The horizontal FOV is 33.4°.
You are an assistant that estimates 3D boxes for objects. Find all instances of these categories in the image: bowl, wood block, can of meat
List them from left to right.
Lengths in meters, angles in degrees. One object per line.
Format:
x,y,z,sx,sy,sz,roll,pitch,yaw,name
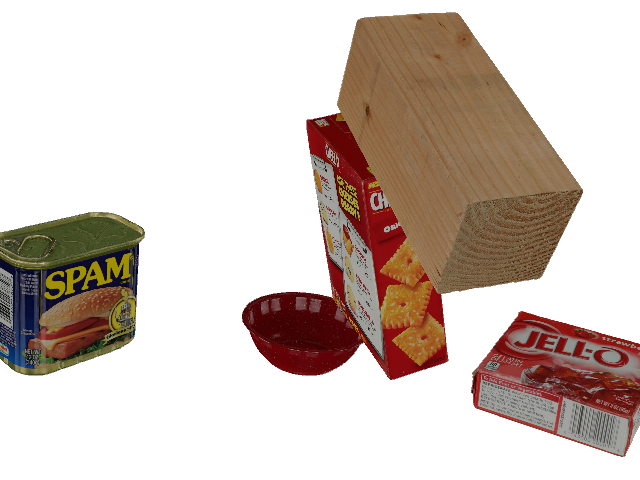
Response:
-0.171,0.035,0.723,0.058,0.084,0.101,24,28,37,can of meat
-0.020,0.123,1.335,0.162,0.055,0.162,6,22,-2,bowl
0.094,-0.071,0.787,0.090,0.206,0.091,-7,-42,-21,wood block

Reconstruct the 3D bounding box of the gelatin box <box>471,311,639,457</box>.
0.139,0.077,0.599,0.089,0.030,0.073,16,31,26,gelatin box

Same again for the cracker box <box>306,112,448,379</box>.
0.055,-0.001,1.028,0.072,0.214,0.164,-16,30,-13,cracker box
